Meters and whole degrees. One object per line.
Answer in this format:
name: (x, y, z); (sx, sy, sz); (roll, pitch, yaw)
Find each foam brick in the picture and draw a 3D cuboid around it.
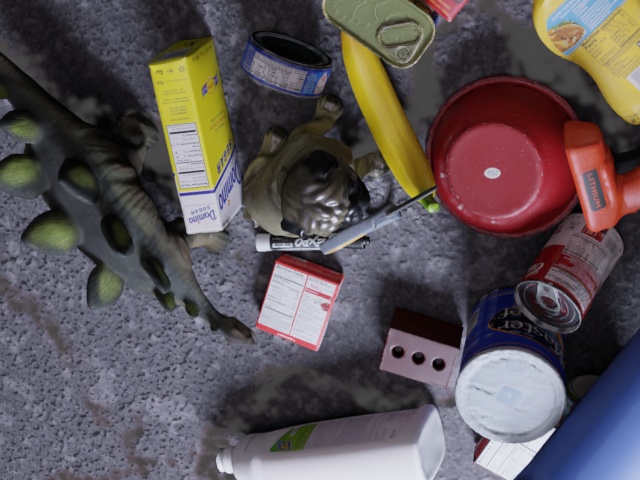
foam brick: (0.106, 0.113, 1.121); (0.078, 0.051, 0.053); (16, 115, 7)

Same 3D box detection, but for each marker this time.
marker: (-0.007, 0.001, 1.119); (0.121, 0.020, 0.020); (-1, 112, 14)

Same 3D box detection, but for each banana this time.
banana: (0.069, -0.116, 1.025); (0.037, 0.070, 0.198); (-27, 89, -12)

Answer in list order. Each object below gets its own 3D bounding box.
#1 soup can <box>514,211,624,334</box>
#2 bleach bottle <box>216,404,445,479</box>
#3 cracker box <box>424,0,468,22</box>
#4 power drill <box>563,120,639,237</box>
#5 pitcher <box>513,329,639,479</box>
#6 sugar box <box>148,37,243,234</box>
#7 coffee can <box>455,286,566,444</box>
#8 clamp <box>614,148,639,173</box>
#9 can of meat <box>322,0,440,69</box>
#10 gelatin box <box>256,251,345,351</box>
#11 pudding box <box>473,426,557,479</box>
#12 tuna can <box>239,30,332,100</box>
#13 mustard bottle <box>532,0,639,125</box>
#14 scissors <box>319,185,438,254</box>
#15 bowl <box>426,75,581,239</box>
soup can: (0.239, 0.030, 1.016); (0.068, 0.102, 0.068); (29, 149, 19)
bleach bottle: (0.005, 0.234, 1.182); (0.251, 0.102, 0.068); (-8, 105, 24)
cracker box: (0.124, -0.325, 0.921); (0.164, 0.072, 0.214); (39, 114, -6)
power drill: (0.312, -0.085, 0.926); (0.188, 0.057, 0.184); (-11, 123, 19)
pitcher: (0.298, 0.185, 0.982); (0.145, 0.149, 0.243); (38, 118, 19)
sugar box: (-0.119, -0.104, 1.060); (0.048, 0.093, 0.176); (-7, 111, 16)
coffee can: (0.191, 0.120, 1.054); (0.103, 0.140, 0.103); (5, 113, 11)
clamp: (0.350, -0.065, 0.995); (0.164, 0.036, 0.210); (44, 116, -4)
can of meat: (0.059, -0.211, 0.977); (0.102, 0.084, 0.057); (35, 115, -3)
gelatin box: (-0.022, 0.065, 1.143); (0.073, 0.030, 0.089); (20, 115, 6)
pudding box: (0.234, 0.225, 1.146); (0.113, 0.039, 0.090); (30, 117, 2)
tuna can: (-0.032, -0.168, 1.017); (0.086, 0.086, 0.034); (23, 114, 3)
mustard bottle: (0.248, -0.198, 0.952); (0.191, 0.058, 0.096); (41, 121, -6)
scissors: (0.074, -0.028, 1.018); (0.202, 0.096, 0.016); (-28, 88, 49)
bowl: (0.170, -0.071, 1.010); (0.162, 0.055, 0.162); (7, 109, 21)
